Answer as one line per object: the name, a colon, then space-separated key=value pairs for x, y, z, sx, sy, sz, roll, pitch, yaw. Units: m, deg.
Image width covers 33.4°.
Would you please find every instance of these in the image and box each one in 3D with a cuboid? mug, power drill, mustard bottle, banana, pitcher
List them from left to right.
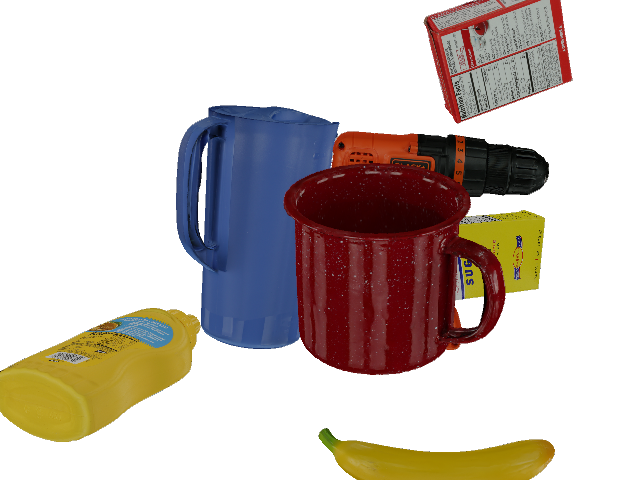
mustard bottle: x=-0.161 y=0.097 z=0.862 sx=0.096 sy=0.058 sz=0.191 roll=6 pitch=18 yaw=30
pitcher: x=-0.068 y=-0.016 z=1.097 sx=0.149 sy=0.243 sz=0.145 roll=7 pitch=12 yaw=2
mug: x=0.039 y=0.017 z=0.540 sx=0.117 sy=0.081 sz=0.093 roll=14 pitch=29 yaw=29
power drill: x=0.097 y=-0.001 z=0.930 sx=0.184 sy=0.188 sz=0.057 roll=6 pitch=17 yaw=3
banana: x=0.098 y=0.179 z=0.862 sx=0.197 sy=0.037 sz=0.069 roll=6 pitch=37 yaw=-4

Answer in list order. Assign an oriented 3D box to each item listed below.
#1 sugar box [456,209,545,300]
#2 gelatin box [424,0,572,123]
sugar box: x=0.180 y=0.019 z=1.251 sx=0.175 sy=0.093 sz=0.048 roll=-7 pitch=17 yaw=-31
gelatin box: x=0.122 y=-0.130 z=0.728 sx=0.089 sy=0.073 sz=0.030 roll=-20 pitch=37 yaw=1
